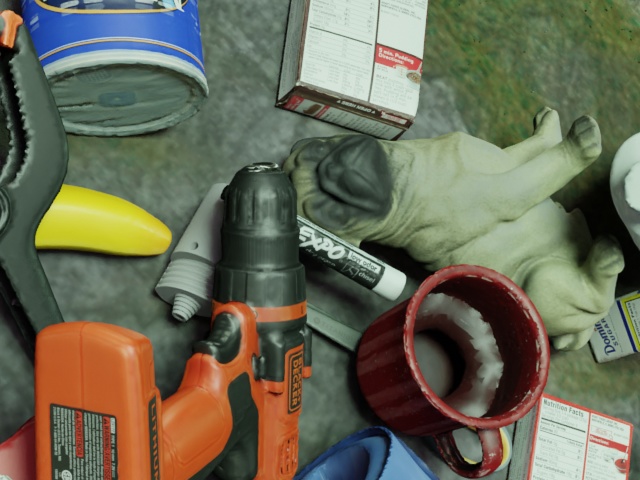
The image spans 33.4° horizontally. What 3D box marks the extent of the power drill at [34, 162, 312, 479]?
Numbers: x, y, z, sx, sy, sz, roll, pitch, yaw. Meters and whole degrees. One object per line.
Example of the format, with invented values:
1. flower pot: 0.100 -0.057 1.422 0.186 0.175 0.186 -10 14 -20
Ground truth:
1. power drill: -0.060 0.059 0.526 0.187 0.057 0.184 -18 109 -63

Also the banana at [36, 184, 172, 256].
1. banana: -0.179 0.004 0.584 0.197 0.037 0.069 -21 104 -26

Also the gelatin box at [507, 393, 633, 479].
1. gelatin box: 0.159 0.150 0.684 0.073 0.030 0.089 19 67 -16

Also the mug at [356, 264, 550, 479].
1. mug: 0.076 0.081 0.621 0.093 0.082 0.117 -12 77 -27

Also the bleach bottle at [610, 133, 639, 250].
1. bleach bottle: 0.224 -0.035 0.674 0.250 0.068 0.102 1 70 -65

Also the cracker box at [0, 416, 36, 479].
1. cracker box: -0.174 0.212 0.494 0.213 0.072 0.164 -37 91 -30

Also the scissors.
1. scissors: 0.053 0.063 0.675 0.201 0.016 0.096 45 60 -4

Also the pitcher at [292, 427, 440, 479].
1. pitcher: 0.071 0.221 0.576 0.243 0.145 0.149 46 74 -8

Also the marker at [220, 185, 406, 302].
1. marker: -0.004 0.001 0.619 0.121 0.020 0.020 29 64 -17

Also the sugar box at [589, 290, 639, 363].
1. sugar box: 0.259 0.036 0.682 0.093 0.176 0.048 -12 77 -26

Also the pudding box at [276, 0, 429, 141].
1. pudding box: 0.024 -0.132 0.715 0.090 0.039 0.113 15 66 -18

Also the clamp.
1. clamp: -0.185 -0.011 0.530 0.164 0.036 0.210 2 94 -40

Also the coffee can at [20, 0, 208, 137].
1. coffee can: -0.122 -0.144 0.617 0.102 0.103 0.140 0 73 -24
